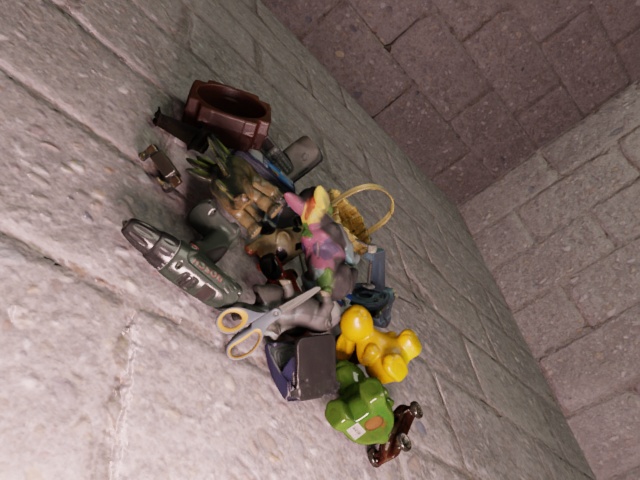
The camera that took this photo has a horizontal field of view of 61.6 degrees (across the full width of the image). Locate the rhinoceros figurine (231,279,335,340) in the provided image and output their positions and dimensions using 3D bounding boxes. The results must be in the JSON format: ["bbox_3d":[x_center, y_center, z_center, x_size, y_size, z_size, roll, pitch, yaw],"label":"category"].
[{"bbox_3d":[-0.067,0.127,0.987,0.190,0.112,0.073,10,-4,-18],"label":"rhinoceros figurine"}]

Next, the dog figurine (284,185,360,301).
[{"bbox_3d":[-0.002,-0.003,1.099,0.192,0.109,0.219,-75,148,-50],"label":"dog figurine"}]

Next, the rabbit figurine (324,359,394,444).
[{"bbox_3d":[0.084,0.307,1.064,0.159,0.121,0.170,44,8,-32],"label":"rabbit figurine"}]

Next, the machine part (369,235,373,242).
[{"bbox_3d":[0.081,-0.045,1.637,0.243,0.079,0.079,50,22,-7],"label":"machine part"}]

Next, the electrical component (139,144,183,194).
[{"bbox_3d":[-0.310,-0.141,1.046,0.102,0.045,0.078,54,-7,-5],"label":"electrical component"}]

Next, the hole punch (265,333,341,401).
[{"bbox_3d":[-0.035,0.232,0.985,0.142,0.092,0.115,9,76,-53],"label":"hole punch"}]

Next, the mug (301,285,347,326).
[{"bbox_3d":[0.002,0.139,1.171,0.109,0.080,0.107,-32,76,-29],"label":"mug"}]

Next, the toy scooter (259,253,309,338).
[{"bbox_3d":[-0.066,0.113,1.102,0.135,0.075,0.184,53,12,-82],"label":"toy scooter"}]

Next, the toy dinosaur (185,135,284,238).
[{"bbox_3d":[-0.174,-0.124,1.106,0.198,0.105,0.472,46,1,-14],"label":"toy dinosaur"}]

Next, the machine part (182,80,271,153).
[{"bbox_3d":[-0.225,-0.300,1.302,0.201,0.087,0.202,15,30,-15],"label":"machine part"}]

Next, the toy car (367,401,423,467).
[{"bbox_3d":[0.153,0.391,1.101,0.053,0.089,0.202,57,23,5],"label":"toy car"}]

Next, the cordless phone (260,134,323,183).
[{"bbox_3d":[-0.094,-0.261,1.514,0.184,0.146,0.089,49,15,-17],"label":"cordless phone"}]

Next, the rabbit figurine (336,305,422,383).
[{"bbox_3d":[0.105,0.206,1.131,0.173,0.162,0.122,50,57,-12],"label":"rabbit figurine"}]

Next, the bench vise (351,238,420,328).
[{"bbox_3d":[0.137,0.117,1.340,0.223,0.240,0.129,-16,27,-39],"label":"bench vise"}]

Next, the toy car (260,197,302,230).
[{"bbox_3d":[-0.087,-0.061,1.306,0.161,0.109,0.103,10,14,-41],"label":"toy car"}]

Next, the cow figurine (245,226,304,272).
[{"bbox_3d":[-0.064,0.002,1.206,0.085,0.127,0.195,60,25,10],"label":"cow figurine"}]

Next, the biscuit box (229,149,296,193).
[{"bbox_3d":[-0.151,-0.173,1.383,0.202,0.063,0.059,39,24,-32],"label":"biscuit box"}]

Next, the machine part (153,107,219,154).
[{"bbox_3d":[-0.300,-0.240,1.179,0.138,0.084,0.039,28,48,-30],"label":"machine part"}]

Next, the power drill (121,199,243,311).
[{"bbox_3d":[-0.222,0.005,0.949,0.232,0.086,0.207,45,18,-18],"label":"power drill"}]
